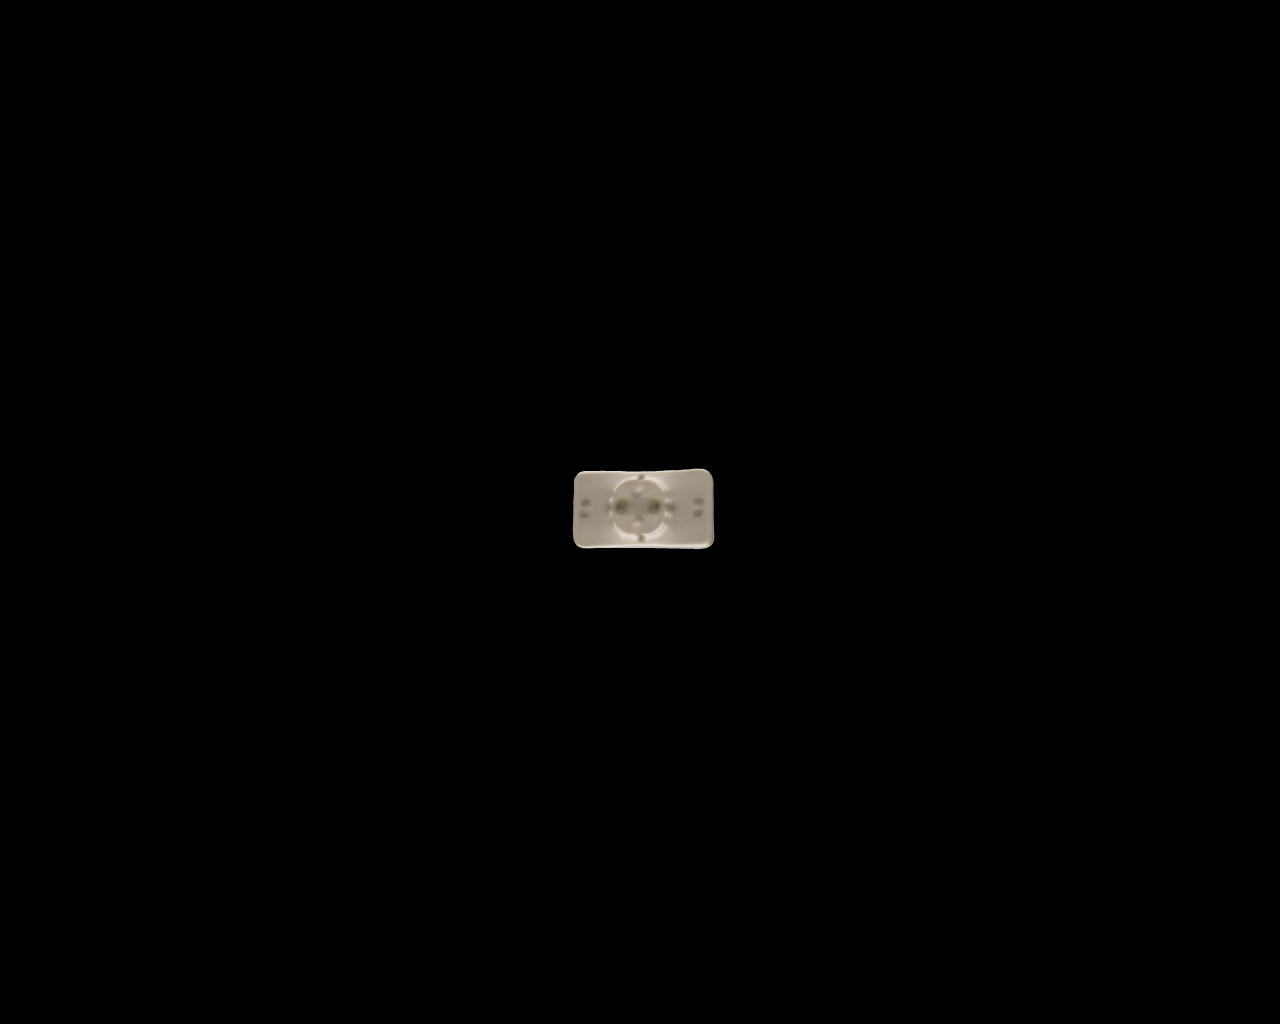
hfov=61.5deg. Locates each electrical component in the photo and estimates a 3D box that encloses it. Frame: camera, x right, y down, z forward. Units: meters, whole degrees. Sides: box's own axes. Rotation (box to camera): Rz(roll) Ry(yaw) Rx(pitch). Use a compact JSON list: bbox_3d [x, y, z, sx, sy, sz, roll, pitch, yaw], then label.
[{"bbox_3d":[0.001,-0.003,0.650,0.083,0.047,0.075,0,-3,7],"label":"electrical component"}]
